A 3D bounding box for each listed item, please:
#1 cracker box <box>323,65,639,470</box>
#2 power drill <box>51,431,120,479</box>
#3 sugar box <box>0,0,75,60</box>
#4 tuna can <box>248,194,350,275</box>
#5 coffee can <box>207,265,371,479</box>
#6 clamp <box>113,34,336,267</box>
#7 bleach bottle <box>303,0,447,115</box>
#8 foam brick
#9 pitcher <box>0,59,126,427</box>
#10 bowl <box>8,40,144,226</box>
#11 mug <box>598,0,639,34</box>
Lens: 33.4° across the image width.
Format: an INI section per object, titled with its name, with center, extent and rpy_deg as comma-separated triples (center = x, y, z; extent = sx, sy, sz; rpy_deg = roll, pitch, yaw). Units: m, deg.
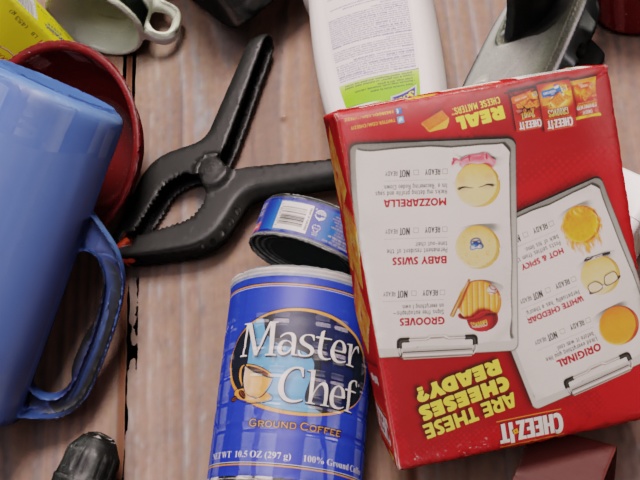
[cracker box]
center = 0.101, 0.013, 0.648
extent = 0.164, 0.072, 0.214
rpy_deg = -11, 97, -4
[power drill]
center = -0.125, 0.237, 0.709
extent = 0.188, 0.057, 0.184
rpy_deg = 14, 76, 24
[sugar box]
center = -0.299, -0.139, 0.881
extent = 0.176, 0.093, 0.048
rpy_deg = -31, 45, 12
[tuna can]
center = -0.005, 0.001, 0.756
extent = 0.086, 0.086, 0.033
rpy_deg = 13, 70, 21
[coffee can]
center = -0.017, 0.099, 0.708
extent = 0.103, 0.102, 0.140
rpy_deg = -1, 68, 16
[clamp]
center = -0.078, -0.058, 0.829
extent = 0.210, 0.036, 0.165
rpy_deg = -32, 61, 5
[bleach bottle]
center = 0.040, -0.102, 0.765
extent = 0.103, 0.068, 0.251
rpy_deg = -14, 52, 16
[foam brick]
center = 0.144, 0.162, 0.648
extent = 0.053, 0.051, 0.078
rpy_deg = 13, 46, 25
[pitcher]
center = -0.223, 0.005, 0.761
extent = 0.145, 0.149, 0.243
rpy_deg = 29, 98, 38
[bowl]
center = -0.195, -0.073, 0.840
extent = 0.162, 0.055, 0.162
rpy_deg = 0, 89, 25
[mug]
center = 0.240, -0.211, 0.774
extent = 0.117, 0.081, 0.093
rpy_deg = -36, 63, -1
